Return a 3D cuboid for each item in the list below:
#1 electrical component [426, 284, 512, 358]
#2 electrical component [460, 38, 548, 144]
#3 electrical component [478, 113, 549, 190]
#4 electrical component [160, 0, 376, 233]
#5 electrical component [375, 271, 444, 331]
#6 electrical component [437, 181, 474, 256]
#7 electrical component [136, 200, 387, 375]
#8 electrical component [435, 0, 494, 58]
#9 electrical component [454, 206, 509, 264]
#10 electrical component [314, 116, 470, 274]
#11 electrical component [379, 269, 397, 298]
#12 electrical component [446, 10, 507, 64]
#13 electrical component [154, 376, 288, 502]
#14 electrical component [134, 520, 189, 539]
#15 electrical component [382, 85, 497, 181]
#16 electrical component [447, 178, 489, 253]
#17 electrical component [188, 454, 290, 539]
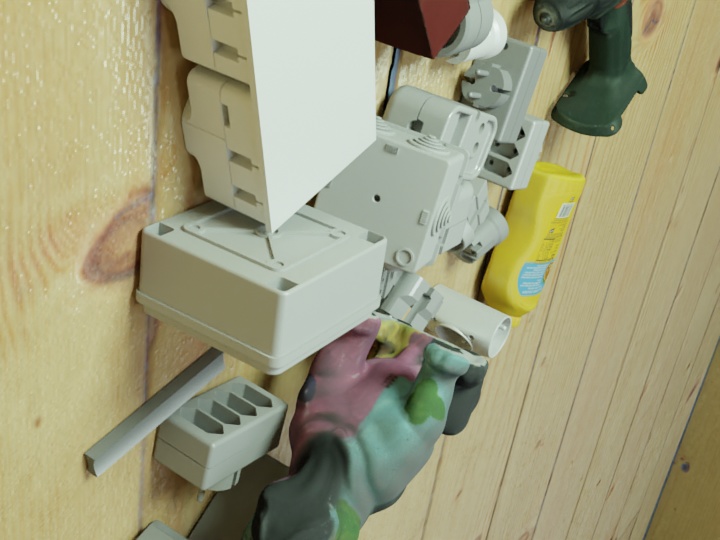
[{"bbox_3d":[0.103,0.058,1.036,0.044,0.077,0.079,-54,153,-21],"label":"electrical component"},{"bbox_3d":[0.109,-0.152,0.889,0.076,0.047,0.083,-9,121,-60],"label":"electrical component"},{"bbox_3d":[0.144,-0.113,0.992,0.077,0.047,0.065,-11,123,-60],"label":"electrical component"},{"bbox_3d":[-0.047,-0.129,0.595,0.105,0.060,0.186,-45,149,-35],"label":"electrical component"},{"bbox_3d":[0.027,0.030,0.884,0.078,0.058,0.057,40,79,-43],"label":"electrical component"},{"bbox_3d":[0.047,-0.047,0.859,0.095,0.054,0.059,-28,137,-52],"label":"electrical component"},{"bbox_3d":[-0.057,0.001,0.640,0.109,0.109,0.056,-29,135,-51],"label":"electrical component"},{"bbox_3d":[0.081,-0.224,0.764,0.074,0.052,0.138,-30,138,-51],"label":"electrical component"},{"bbox_3d":[0.111,-0.033,1.014,0.046,0.040,0.040,-41,147,-29],"label":"electrical component"},{"bbox_3d":[0.018,-0.053,0.748,0.048,0.100,0.099,-34,143,-68],"label":"electrical component"},{"bbox_3d":[0.000,0.000,0.821,0.040,0.046,0.040,-44,148,-37],"label":"electrical component"},{"bbox_3d":[0.085,-0.179,0.828,0.046,0.040,0.040,-27,136,-45],"label":"electrical component"},{"bbox_3d":[-0.099,0.127,0.746,0.083,0.047,0.075,-23,133,-54],"label":"electrical component"},{"bbox_3d":[-0.138,0.220,0.740,0.096,0.062,0.061,-44,148,-37],"label":"electrical component"},{"bbox_3d":[0.056,-0.104,0.816,0.095,0.059,0.053,-2,114,-62],"label":"electrical component"},{"bbox_3d":[0.084,-0.049,0.940,0.055,0.048,0.066,-60,156,-27],"label":"electrical component"},{"bbox_3d":[-0.079,0.207,0.848,0.108,0.056,0.108,-58,154,-14],"label":"electrical component"}]
